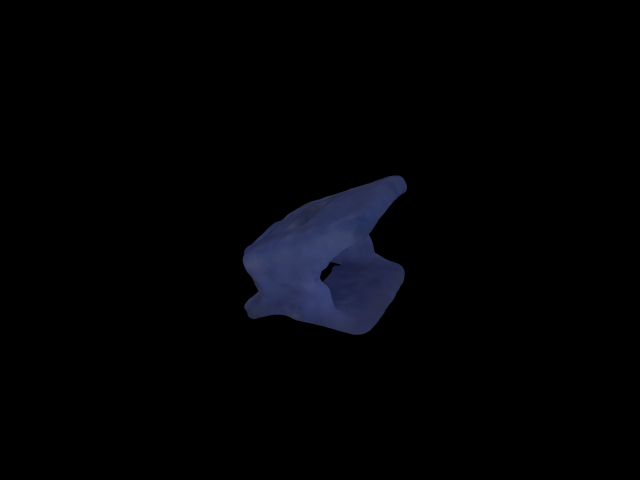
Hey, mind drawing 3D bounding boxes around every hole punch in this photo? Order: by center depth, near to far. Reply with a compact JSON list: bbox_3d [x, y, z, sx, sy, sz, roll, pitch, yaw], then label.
[{"bbox_3d":[0.004,0.001,0.400,0.100,0.091,0.109,10,28,21],"label":"hole punch"}]
